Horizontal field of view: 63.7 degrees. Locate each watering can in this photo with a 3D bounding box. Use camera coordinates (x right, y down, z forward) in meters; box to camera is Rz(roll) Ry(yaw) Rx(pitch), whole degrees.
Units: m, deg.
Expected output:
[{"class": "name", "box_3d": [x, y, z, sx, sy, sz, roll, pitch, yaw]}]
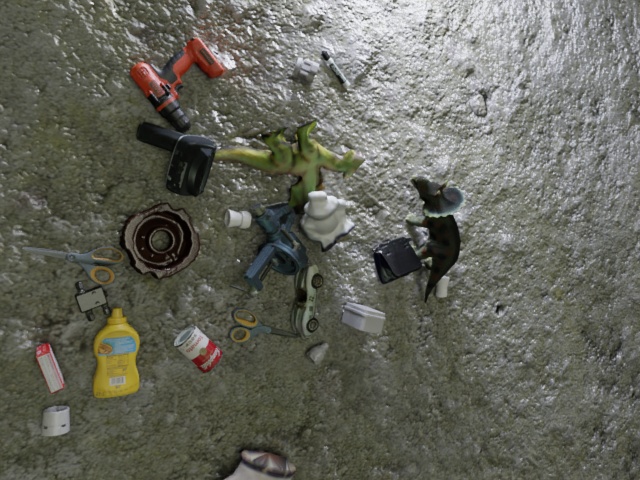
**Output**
[{"class": "watering can", "box_3d": [-0.128, 0.667, 1.315, 0.345, 0.226, 0.104, 27, -12, -26]}]

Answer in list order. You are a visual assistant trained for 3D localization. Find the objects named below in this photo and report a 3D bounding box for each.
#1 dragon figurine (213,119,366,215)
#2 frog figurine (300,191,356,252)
[{"class": "dragon figurine", "box_3d": [-0.074, -0.178, 1.346, 0.412, 0.239, 0.123, -20, 19, -15]}, {"class": "frog figurine", "box_3d": [0.004, -0.069, 1.364, 0.136, 0.157, 0.125, -27, 31, 17]}]
